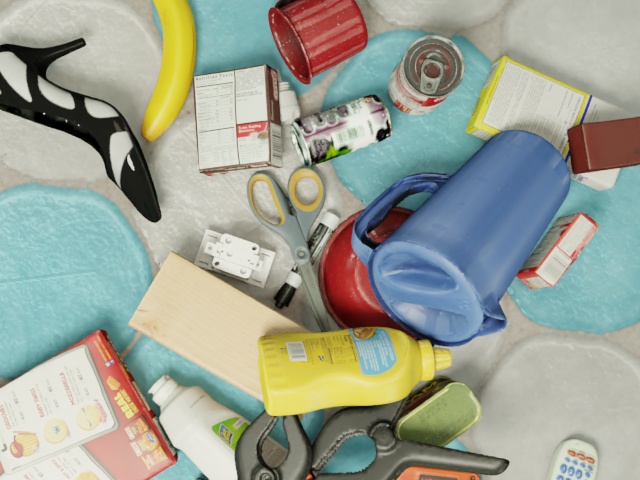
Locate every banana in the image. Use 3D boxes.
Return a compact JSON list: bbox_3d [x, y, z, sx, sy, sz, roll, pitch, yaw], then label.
[{"bbox_3d":[-0.171,-0.209,1.191,0.070,0.037,0.198,-6,84,13],"label":"banana"}]

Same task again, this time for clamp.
[{"bbox_3d":[-0.042,0.247,1.063,0.120,0.039,0.171,18,83,5],"label":"clamp"},{"bbox_3d":[0.068,0.193,1.095,0.210,0.036,0.164,-21,67,3],"label":"clamp"}]

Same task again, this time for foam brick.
[{"bbox_3d":[0.319,-0.104,1.176,0.078,0.051,0.053,-7,89,-8],"label":"foam brick"}]

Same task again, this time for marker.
[{"bbox_3d":[-0.016,0.024,1.192,0.020,0.020,0.121,31,83,-2],"label":"marker"}]

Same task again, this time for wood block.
[{"bbox_3d":[-0.091,0.104,1.143,0.206,0.090,0.091,30,83,-2],"label":"wood block"}]

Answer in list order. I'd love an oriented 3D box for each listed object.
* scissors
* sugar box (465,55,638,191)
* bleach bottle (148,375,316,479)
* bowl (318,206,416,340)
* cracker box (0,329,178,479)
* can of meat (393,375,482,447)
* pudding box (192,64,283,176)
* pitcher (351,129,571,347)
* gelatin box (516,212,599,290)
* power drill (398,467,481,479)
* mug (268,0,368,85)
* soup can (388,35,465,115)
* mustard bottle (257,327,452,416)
[{"bbox_3d":[-0.008,0.001,1.173,0.096,0.016,0.202,-31,74,-11],"label":"scissors"},{"bbox_3d":[0.266,-0.132,1.221,0.176,0.048,0.093,24,84,-7],"label":"sugar box"},{"bbox_3d":[-0.079,0.235,1.138,0.251,0.102,0.068,42,110,6],"label":"bleach bottle"},{"bbox_3d":[0.080,0.039,1.182,0.162,0.055,0.162,1,85,-6],"label":"bowl"},{"bbox_3d":[-0.281,0.217,1.124,0.213,0.072,0.164,-31,87,-6],"label":"cracker box"},{"bbox_3d":[0.121,0.194,1.158,0.102,0.084,0.057,-35,89,-7],"label":"can of meat"},{"bbox_3d":[-0.091,-0.131,1.174,0.090,0.039,0.113,-5,83,20],"label":"pudding box"},{"bbox_3d":[0.157,-0.017,1.124,0.242,0.145,0.149,-46,111,-36],"label":"pitcher"},{"bbox_3d":[0.265,0.013,1.194,0.030,0.073,0.089,39,82,-2],"label":"gelatin box"},{"bbox_3d":[0.099,0.336,1.159,0.184,0.057,0.187,6,87,-9],"label":"power drill"},{"bbox_3d":[-0.006,-0.239,1.189,0.081,0.093,0.117,-29,52,-12],"label":"mug"},{"bbox_3d":[0.115,-0.180,1.181,0.068,0.102,0.068,1,85,-6],"label":"soup can"},{"bbox_3d":[0.036,0.126,1.062,0.191,0.096,0.058,-5,119,-8],"label":"mustard bottle"}]
